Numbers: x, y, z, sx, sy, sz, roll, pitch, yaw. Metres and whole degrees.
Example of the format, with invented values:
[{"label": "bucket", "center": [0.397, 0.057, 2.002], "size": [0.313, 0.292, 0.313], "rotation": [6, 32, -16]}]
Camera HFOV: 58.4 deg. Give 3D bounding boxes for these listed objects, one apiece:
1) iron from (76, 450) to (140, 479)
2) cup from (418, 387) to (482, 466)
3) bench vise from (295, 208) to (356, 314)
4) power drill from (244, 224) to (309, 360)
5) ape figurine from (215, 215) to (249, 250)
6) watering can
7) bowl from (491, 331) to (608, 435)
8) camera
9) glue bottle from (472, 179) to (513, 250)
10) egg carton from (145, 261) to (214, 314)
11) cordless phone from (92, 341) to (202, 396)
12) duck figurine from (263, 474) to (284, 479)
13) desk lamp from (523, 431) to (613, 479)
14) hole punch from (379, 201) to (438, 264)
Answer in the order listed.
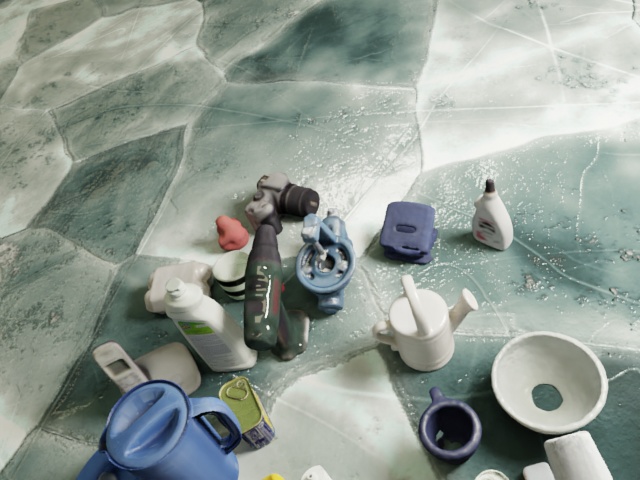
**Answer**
[{"label": "iron", "center": [-0.353, 0.402, 0.945], "size": [0.118, 0.142, 0.258], "rotation": [3, 52, 22]}, {"label": "cup", "center": [0.197, 0.293, 0.879], "size": [0.091, 0.095, 0.117], "rotation": [-20, 47, 2]}, {"label": "bench vise", "center": [-0.001, 0.008, 1.109], "size": [0.121, 0.220, 0.207], "rotation": [-18, 47, 4]}, {"label": "power drill", "center": [-0.084, 0.116, 1.053], "size": [0.075, 0.209, 0.229], "rotation": [-8, 49, 13]}, {"label": "ape figurine", "center": [-0.206, -0.022, 1.294], "size": [0.075, 0.092, 0.078], "rotation": [20, 60, 32]}, {"label": "watering can", "center": [0.173, 0.128, 0.962], "size": [0.173, 0.194, 0.100], "rotation": [-32, 48, -9]}, {"label": "bowl", "center": [0.353, 0.231, 0.892], "size": [0.167, 0.075, 0.167], "rotation": [-10, 48, 11]}, {"label": "camera", "center": [-0.081, -0.088, 1.301], "size": [0.136, 0.101, 0.143], "rotation": [13, 56, 28]}, {"label": "glue bottle", "center": [0.322, -0.053, 1.081], "size": [0.077, 0.173, 0.037], "rotation": [23, 62, 34]}, {"label": "egg carton", "center": [-0.303, 0.105, 1.233], "size": [0.150, 0.069, 0.107], "rotation": [-11, 48, 10]}, {"label": "cordless phone", "center": [-0.315, 0.231, 1.050], "size": [0.147, 0.185, 0.094], "rotation": [-29, 47, -6]}, {"label": "duck figurine", "center": [-0.098, 0.407, 0.890], "size": [0.077, 0.086, 0.105], "rotation": [24, 62, 34]}, {"label": "desk lamp", "center": [0.330, 0.341, 0.710], "size": [0.118, 0.214, 0.203], "rotation": [-17, 47, 5]}, {"label": "hole punch", "center": [0.180, -0.016, 1.155], "size": [0.108, 0.091, 0.101], "rotation": [8, 54, 25]}]
